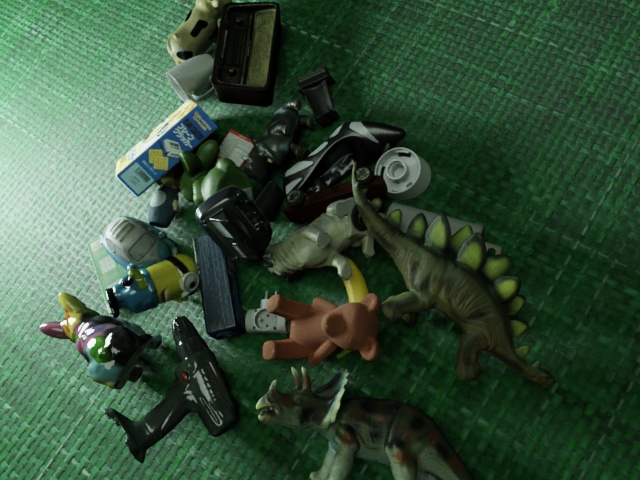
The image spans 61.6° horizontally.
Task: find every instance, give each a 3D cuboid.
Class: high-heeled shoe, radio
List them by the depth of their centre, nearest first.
[{"bbox_3d":[0.040,-0.143,1.033,0.249,0.086,0.145,-10,49,29],"label":"high-heeled shoe"},{"bbox_3d":[-0.160,-0.411,1.185,0.131,0.073,0.229,4,71,3],"label":"radio"}]

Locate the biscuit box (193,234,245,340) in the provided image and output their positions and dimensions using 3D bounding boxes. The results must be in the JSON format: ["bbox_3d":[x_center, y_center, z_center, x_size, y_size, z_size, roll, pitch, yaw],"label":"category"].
[{"bbox_3d":[-0.194,0.087,1.035,0.063,0.059,0.203,-16,67,7],"label":"biscuit box"}]

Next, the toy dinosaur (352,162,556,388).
[{"bbox_3d":[0.197,0.065,0.880,0.472,0.105,0.198,40,102,11],"label":"toy dinosaur"}]

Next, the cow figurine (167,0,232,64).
[{"bbox_3d":[-0.275,-0.491,1.225,0.086,0.127,0.195,37,86,20],"label":"cow figurine"}]

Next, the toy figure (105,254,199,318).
[{"bbox_3d":[-0.315,0.083,1.023,0.180,0.082,0.089,-17,77,-26],"label":"toy figure"}]

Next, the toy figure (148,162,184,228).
[{"bbox_3d":[-0.319,-0.101,1.136,0.064,0.057,0.154,13,71,-4],"label":"toy figure"}]

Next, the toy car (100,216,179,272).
[{"bbox_3d":[-0.372,0.002,1.076,0.162,0.102,0.109,35,70,15],"label":"toy car"}]

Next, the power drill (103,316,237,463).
[{"bbox_3d":[-0.272,0.273,0.959,0.207,0.086,0.232,-30,70,-28],"label":"power drill"}]

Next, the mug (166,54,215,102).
[{"bbox_3d":[-0.273,-0.363,1.205,0.107,0.080,0.110,-41,60,-13],"label":"mug"}]

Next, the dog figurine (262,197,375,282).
[{"bbox_3d":[-0.005,-0.005,0.991,0.191,0.121,0.172,-5,27,50],"label":"dog figurine"}]

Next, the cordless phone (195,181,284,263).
[{"bbox_3d":[-0.134,-0.063,1.013,0.089,0.146,0.184,-1,49,38],"label":"cordless phone"}]

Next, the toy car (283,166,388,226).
[{"bbox_3d":[0.028,-0.079,1.012,0.202,0.089,0.053,-16,52,19],"label":"toy car"}]

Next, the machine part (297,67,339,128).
[{"bbox_3d":[0.000,-0.304,1.136,0.084,0.039,0.139,-16,66,3],"label":"machine part"}]

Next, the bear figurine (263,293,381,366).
[{"bbox_3d":[0.006,0.146,0.889,0.196,0.132,0.120,-19,62,56],"label":"bear figurine"}]

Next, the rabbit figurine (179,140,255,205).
[{"bbox_3d":[-0.229,-0.109,1.068,0.170,0.158,0.121,13,36,42],"label":"rabbit figurine"}]

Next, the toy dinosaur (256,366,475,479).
[{"bbox_3d":[0.104,0.316,0.853,0.405,0.131,0.192,10,74,11],"label":"toy dinosaur"}]

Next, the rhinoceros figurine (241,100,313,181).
[{"bbox_3d":[-0.091,-0.204,1.087,0.112,0.073,0.190,7,60,34],"label":"rhinoceros figurine"}]

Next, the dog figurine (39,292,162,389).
[{"bbox_3d":[-0.426,0.181,1.003,0.219,0.191,0.108,26,85,5],"label":"dog figurine"}]

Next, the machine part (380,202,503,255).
[{"bbox_3d":[0.200,-0.011,0.959,0.243,0.079,0.079,16,76,20],"label":"machine part"}]
